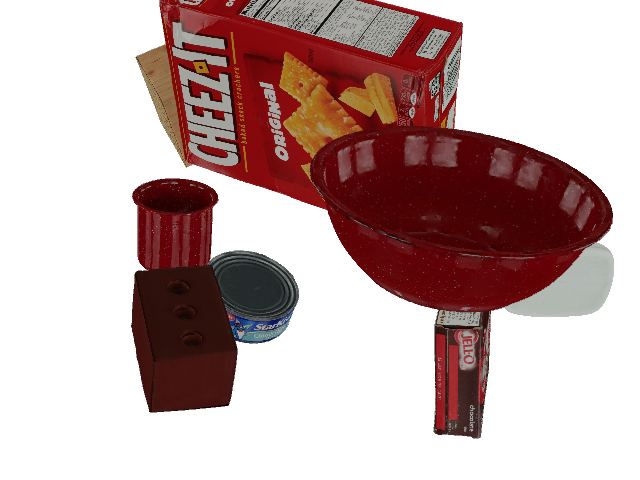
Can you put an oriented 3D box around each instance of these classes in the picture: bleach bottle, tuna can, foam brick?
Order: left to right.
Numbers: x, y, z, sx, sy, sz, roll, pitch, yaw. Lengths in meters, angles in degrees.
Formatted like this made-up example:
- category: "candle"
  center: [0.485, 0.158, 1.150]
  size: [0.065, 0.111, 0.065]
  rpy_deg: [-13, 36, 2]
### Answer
- category: "foam brick"
  center: [-0.088, 0.062, 0.676]
  size: [0.053, 0.051, 0.078]
  rpy_deg: [-4, 44, -19]
- category: "tuna can"
  center: [-0.064, 0.050, 0.937]
  size: [0.086, 0.034, 0.086]
  rpy_deg: [13, 38, -10]
- category: "bleach bottle"
  center: [0.172, -0.018, 1.000]
  size: [0.102, 0.068, 0.251]
  rpy_deg: [-1, 26, -13]

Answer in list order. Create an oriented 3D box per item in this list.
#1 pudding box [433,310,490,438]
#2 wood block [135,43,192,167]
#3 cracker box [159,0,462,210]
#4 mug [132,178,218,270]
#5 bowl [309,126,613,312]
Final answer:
- category: "pudding box"
  center: [0.107, 0.080, 0.799]
  size: [0.039, 0.090, 0.113]
  rpy_deg: [2, 22, 9]
- category: "wood block"
  center: [-0.066, -0.170, 1.074]
  size: [0.206, 0.091, 0.090]
  rpy_deg: [-25, 47, -9]
- category: "cracker box"
  center: [-0.008, -0.105, 0.803]
  size: [0.214, 0.164, 0.072]
  rpy_deg: [19, 50, 19]
- category: "mug"
  center: [-0.168, -0.018, 1.185]
  size: [0.093, 0.081, 0.117]
  rpy_deg: [-17, 34, -36]
- category: "bowl"
  center: [0.071, -0.007, 0.579]
  size: [0.162, 0.055, 0.162]
  rpy_deg: [6, 27, -3]
